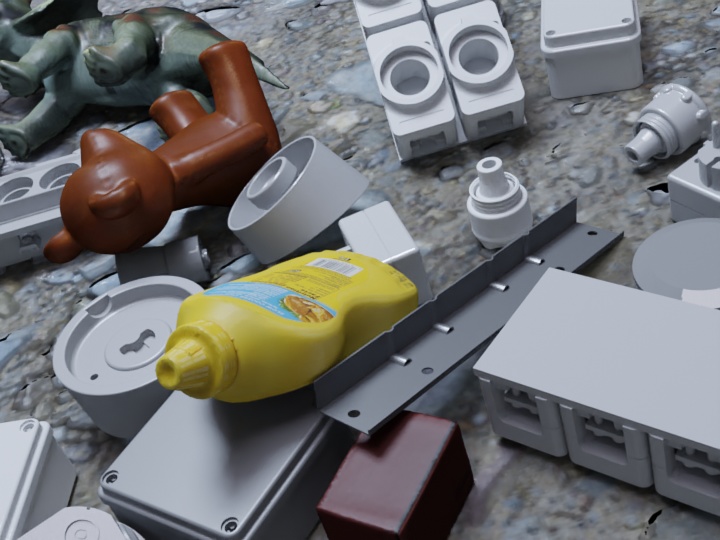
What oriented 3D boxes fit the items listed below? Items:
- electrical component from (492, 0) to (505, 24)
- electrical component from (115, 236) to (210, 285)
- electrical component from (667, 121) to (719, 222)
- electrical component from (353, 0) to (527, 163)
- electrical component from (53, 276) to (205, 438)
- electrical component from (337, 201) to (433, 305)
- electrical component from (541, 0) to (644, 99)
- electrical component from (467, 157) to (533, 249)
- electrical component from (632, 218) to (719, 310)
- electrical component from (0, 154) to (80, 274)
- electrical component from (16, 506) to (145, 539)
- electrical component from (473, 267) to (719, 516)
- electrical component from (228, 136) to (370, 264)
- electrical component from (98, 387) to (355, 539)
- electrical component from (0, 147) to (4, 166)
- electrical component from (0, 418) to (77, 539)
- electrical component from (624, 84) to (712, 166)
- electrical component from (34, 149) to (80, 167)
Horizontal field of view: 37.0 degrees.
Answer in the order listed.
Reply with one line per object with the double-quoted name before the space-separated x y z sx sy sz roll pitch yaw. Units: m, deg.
"electrical component" 0.090 -0.243 0.989 0.080 0.051 0.080 -11 39 9
"electrical component" -0.145 -0.002 0.806 0.065 0.044 0.044 -14 38 -2
"electrical component" 0.237 -0.061 0.690 0.047 0.076 0.066 -34 41 -18
"electrical component" 0.056 -0.195 0.863 0.105 0.060 0.186 -16 72 3
"electrical component" -0.139 0.062 0.710 0.108 0.060 0.108 -11 39 9
"electrical component" 0.000 0.000 0.738 0.077 0.047 0.065 -23 38 -5
"electrical component" 0.191 -0.199 0.890 0.078 0.057 0.113 -6 40 15
"electrical component" 0.095 -0.048 0.745 0.043 0.062 0.043 -11 39 9
"electrical component" 0.205 0.010 0.639 0.080 0.051 0.080 -11 39 9
"electrical component" -0.274 -0.044 0.889 0.121 0.063 0.078 -16 38 4
"electrical component" -0.149 0.169 0.576 0.080 0.051 0.080 -1 62 1
"electrical component" 0.152 0.065 0.586 0.150 0.061 0.089 16 50 36
"electrical component" -0.046 -0.048 0.785 0.099 0.064 0.099 -38 25 21
"electrical component" -0.074 0.116 0.622 0.109 0.056 0.108 12 48 33
"electrical component" -0.359 -0.110 1.002 0.047 0.083 0.075 -32 78 -17
"electrical component" -0.240 0.152 0.647 0.109 0.056 0.108 -10 39 11
"electrical component" 0.217 -0.100 0.773 0.062 0.048 0.048 -39 42 -14
"electrical component" -0.248 -0.087 0.949 0.065 0.044 0.044 -32 40 -24
